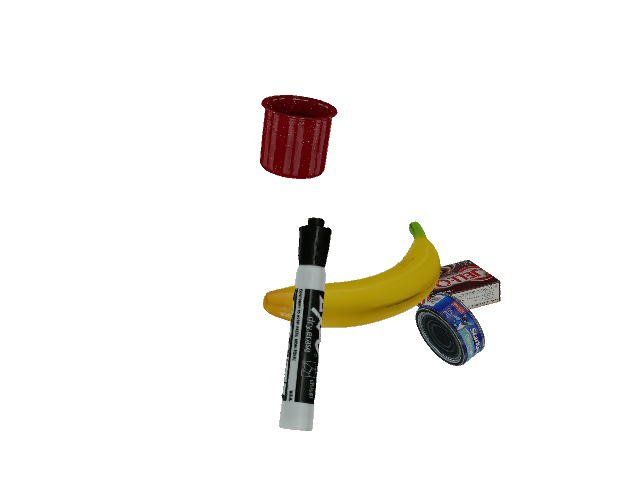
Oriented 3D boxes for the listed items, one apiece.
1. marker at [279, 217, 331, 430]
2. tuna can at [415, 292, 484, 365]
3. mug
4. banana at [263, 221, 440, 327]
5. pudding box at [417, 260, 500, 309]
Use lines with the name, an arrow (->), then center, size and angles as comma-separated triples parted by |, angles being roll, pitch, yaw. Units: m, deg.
marker -> -0.008, 0.047, 0.608 | 0.020, 0.121, 0.020 | 5, -9, 1
tuna can -> 0.153, 0.106, 1.268 | 0.033, 0.086, 0.086 | -35, 15, -23
mug -> -0.025, -0.130, 1.320 | 0.093, 0.081, 0.117 | 17, 25, 21
banana -> 0.042, 0.039, 0.886 | 0.070, 0.037, 0.197 | 31, 36, 32
pudding box -> 0.189, 0.069, 1.534 | 0.113, 0.039, 0.090 | -15, 23, -18
